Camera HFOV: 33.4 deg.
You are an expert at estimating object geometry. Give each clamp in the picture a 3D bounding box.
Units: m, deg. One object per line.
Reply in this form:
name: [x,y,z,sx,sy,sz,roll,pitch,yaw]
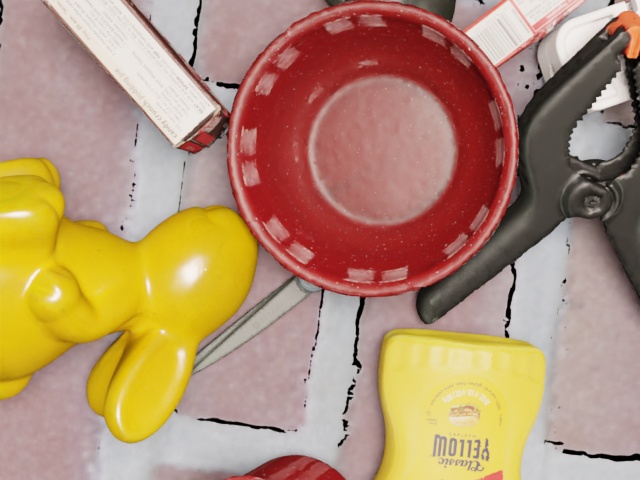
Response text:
clamp: [0.141,-0.025,0.606,0.164,0.036,0.210,1,120,1]

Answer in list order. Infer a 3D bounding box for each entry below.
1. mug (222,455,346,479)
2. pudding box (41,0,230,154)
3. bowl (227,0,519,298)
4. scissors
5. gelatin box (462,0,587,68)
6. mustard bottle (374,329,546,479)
mug: [-0.035,0.171,0.613,0.117,0.081,0.093,-3,92,21]
pudding box: [-0.100,-0.101,0.606,0.039,0.090,0.113,-43,92,1]
bowl: [0.031,-0.051,0.603,0.162,0.055,0.162,1,95,12]
scissors: [-0.004,0.001,0.648,0.201,0.016,0.096,-22,90,-1]
gelatin box: [0.115,-0.126,0.619,0.089,0.073,0.030,-37,92,-1]
mustard bottle: [0.076,0.152,0.634,0.096,0.058,0.191,6,92,-3]
